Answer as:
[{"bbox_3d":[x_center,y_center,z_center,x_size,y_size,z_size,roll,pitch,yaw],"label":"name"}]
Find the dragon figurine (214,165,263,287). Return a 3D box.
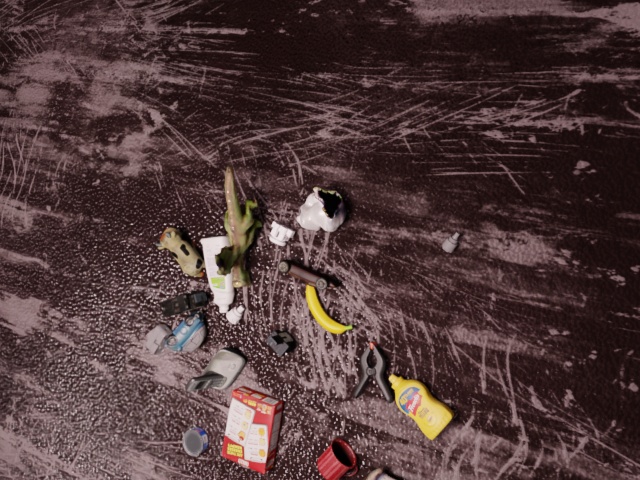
[{"bbox_3d":[-0.266,-0.004,1.576,0.122,0.400,0.249,0,48,10],"label":"dragon figurine"}]

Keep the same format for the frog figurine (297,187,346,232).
[{"bbox_3d":[0.005,-0.079,1.577,0.138,0.124,0.156,49,143,10],"label":"frog figurine"}]

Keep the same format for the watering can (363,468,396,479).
[{"bbox_3d":[0.217,0.717,1.400,0.227,0.104,0.345,40,103,22],"label":"watering can"}]
